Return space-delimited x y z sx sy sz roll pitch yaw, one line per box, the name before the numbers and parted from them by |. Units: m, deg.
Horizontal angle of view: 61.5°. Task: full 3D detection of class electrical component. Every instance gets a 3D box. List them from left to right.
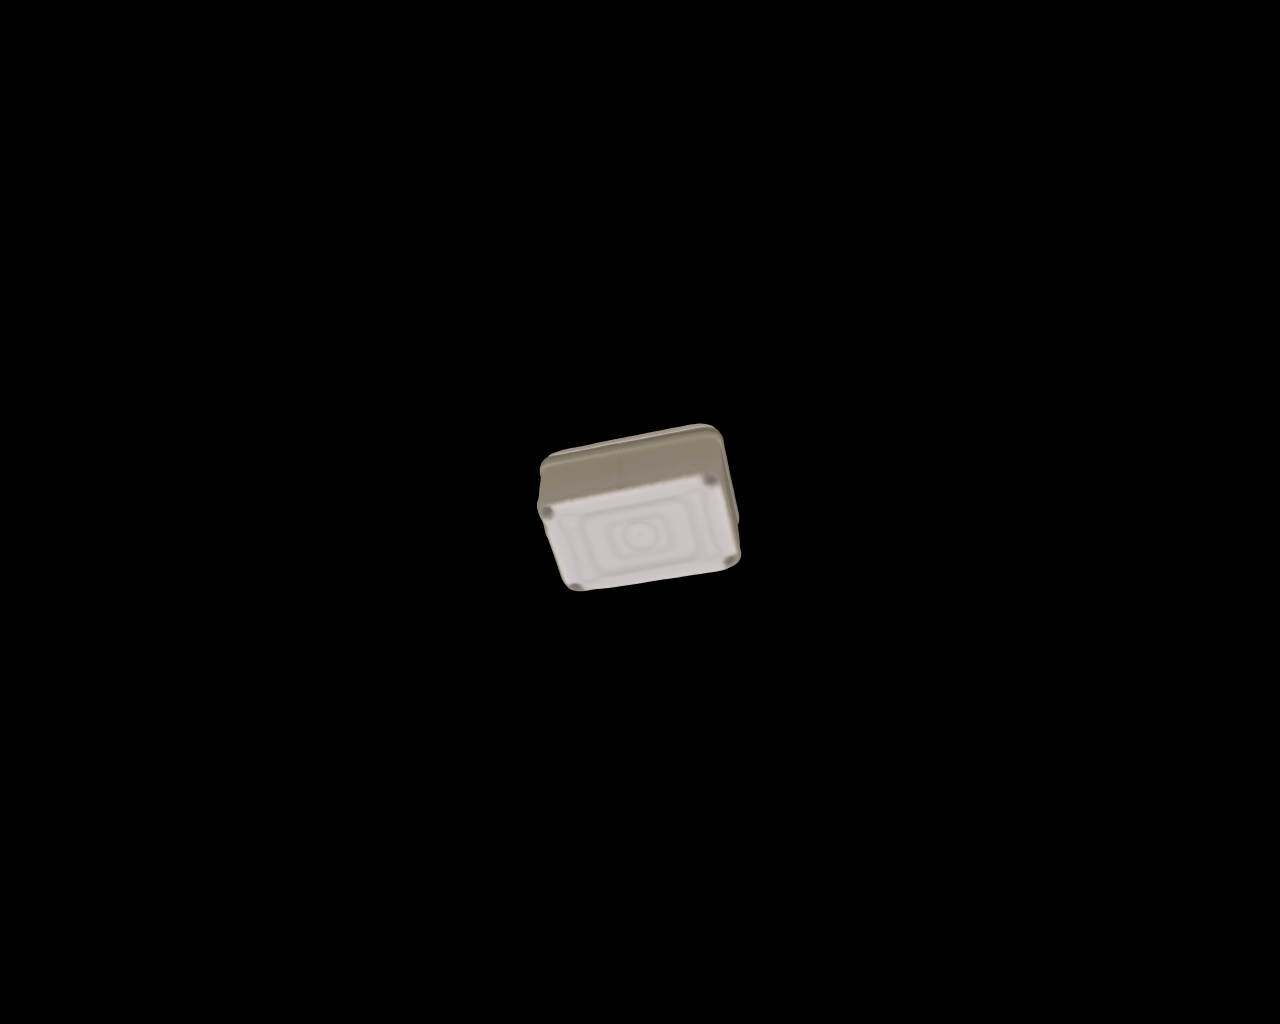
electrical component | 0.001 -0.003 0.650 0.113 0.078 0.057 -10 36 8
